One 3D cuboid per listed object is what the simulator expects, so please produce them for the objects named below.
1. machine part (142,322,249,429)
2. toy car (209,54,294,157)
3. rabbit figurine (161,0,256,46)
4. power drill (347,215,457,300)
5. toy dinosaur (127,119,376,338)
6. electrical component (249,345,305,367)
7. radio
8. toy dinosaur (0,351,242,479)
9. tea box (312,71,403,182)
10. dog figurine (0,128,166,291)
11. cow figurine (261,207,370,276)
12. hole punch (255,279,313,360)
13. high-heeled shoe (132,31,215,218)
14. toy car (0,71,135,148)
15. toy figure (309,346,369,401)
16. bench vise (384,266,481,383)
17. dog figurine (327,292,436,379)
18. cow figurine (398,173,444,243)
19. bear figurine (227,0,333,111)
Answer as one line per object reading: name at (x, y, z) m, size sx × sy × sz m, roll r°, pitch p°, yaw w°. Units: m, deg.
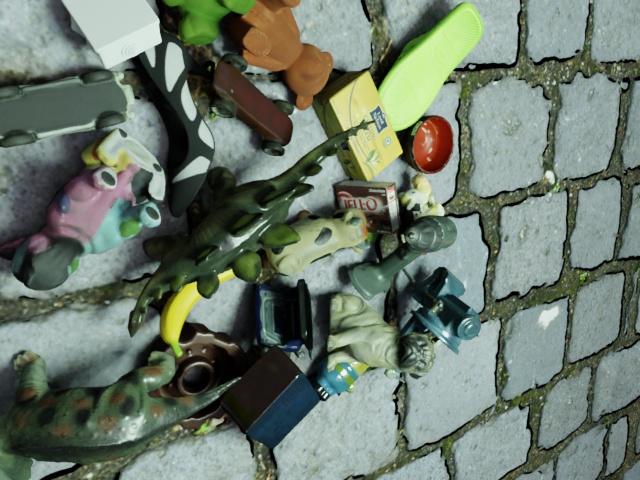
machine part at (-0.211, 0.224, 0.894) m, size 0.179 × 0.056 × 0.179 m, roll -10°, pitch 109°, yaw -30°
toy car at (-0.103, -0.200, 0.815) m, size 0.202 × 0.053 × 0.089 m, roll 28°, pitch 72°, yaw -58°
rabbit figurine at (-0.182, -0.359, 0.686) m, size 0.170 × 0.121 × 0.159 m, roll -1°, pitch 73°, yaw -60°
power drill at (0.148, 0.024, 0.983) m, size 0.207 × 0.086 × 0.232 m, roll -46°, pitch 162°, yaw 30°
toy dinosaur at (-0.111, -0.031, 0.802) m, size 0.471 × 0.199 × 0.105 m, roll -48°, pitch 127°, yaw -12°
electrical component at (-0.080, 0.211, 0.984) m, size 0.102 × 0.045 × 0.078 m, roll 7°, pitch 98°, yaw -35°
radio at (-0.079, 0.276, 0.923) m, size 0.131 × 0.073 × 0.229 m, roll -43°, pitch 154°, yaw -14°
toy dinosaur at (-0.309, 0.243, 0.718) m, size 0.405 × 0.192 × 0.131 m, roll -5°, pitch 118°, yaw -7°
tea box at (0.067, -0.201, 0.953) m, size 0.098 × 0.068 × 0.169 m, roll -42°, pitch 121°, yaw -17°
dog figurine at (-0.325, -0.029, 0.723) m, size 0.219 × 0.192 × 0.108 m, roll -32°, pitch 129°, yaw 17°
cow figurine at (-0.002, -0.003, 0.927) m, size 0.195 × 0.127 × 0.085 m, roll -28°, pitch 120°, yaw -22°
hole punch at (-0.058, 0.135, 0.935) m, size 0.092 × 0.142 × 0.115 m, roll -10°, pitch 156°, yaw 5°
high-heeled shoe at (-0.225, -0.163, 0.762) m, size 0.145 × 0.086 × 0.248 m, roll 14°, pitch 91°, yaw -32°
toy car at (-0.341, -0.170, 0.695) m, size 0.202 × 0.056 × 0.073 m, roll -21°, pitch 108°, yaw -29°
toy figure at (0.057, 0.239, 1.057) m, size 0.180 × 0.089 × 0.082 m, roll -45°, pitch 138°, yaw -20°
bench vise at (0.203, 0.170, 1.075) m, size 0.240 × 0.224 × 0.128 m, roll -49°, pitch 126°, yaw 1°
dog figurine at (0.111, 0.167, 0.992) m, size 0.191 × 0.172 × 0.121 m, roll 2°, pitch 147°, yaw 3°
cow figurine at (0.197, -0.049, 1.084) m, size 0.098 × 0.068 × 0.167 m, roll -25°, pitch 118°, yaw 2°
bear figurine at (-0.043, -0.283, 0.814) m, size 0.195 × 0.132 × 0.120 m, roll 36°, pitch 88°, yaw -36°
